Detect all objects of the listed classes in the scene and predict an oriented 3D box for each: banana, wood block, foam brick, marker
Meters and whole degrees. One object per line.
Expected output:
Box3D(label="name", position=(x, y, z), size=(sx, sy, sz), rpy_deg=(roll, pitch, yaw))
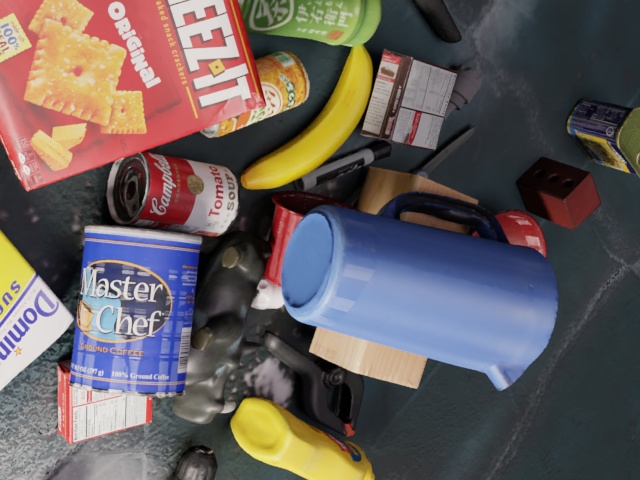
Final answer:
Box3D(label="banana", position=(-0.001, -0.118, 1.063), size=(0.069, 0.037, 0.197), rpy_deg=(37, 80, -20))
Box3D(label="wood block", position=(0.077, 0.038, 1.112), size=(0.090, 0.090, 0.206), rpy_deg=(19, 89, -34))
Box3D(label="foam brick", position=(0.286, -0.056, 1.282), size=(0.053, 0.078, 0.051), rpy_deg=(-42, 129, -19))
Box3D(label="marker", position=(0.027, -0.078, 1.107), size=(0.120, 0.020, 0.020), rpy_deg=(-24, 120, -30))

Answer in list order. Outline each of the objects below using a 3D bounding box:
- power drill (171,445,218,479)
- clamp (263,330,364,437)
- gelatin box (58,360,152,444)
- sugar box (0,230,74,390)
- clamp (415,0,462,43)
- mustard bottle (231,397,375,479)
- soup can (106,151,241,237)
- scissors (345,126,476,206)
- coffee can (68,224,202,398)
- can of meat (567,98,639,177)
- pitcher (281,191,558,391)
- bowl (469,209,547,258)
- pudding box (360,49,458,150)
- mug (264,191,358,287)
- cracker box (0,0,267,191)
Box3D(label="power drill", position=(-0.195, 0.285, 1.045), size=(0.187, 0.057, 0.184), rpy_deg=(12, 99, -40))
Box3D(label="clamp", position=(-0.001, 0.143, 1.158), size=(0.120, 0.039, 0.171), rpy_deg=(-17, 110, -25))
Box3D(label="gelatin box", position=(-0.202, 0.144, 1.005), size=(0.089, 0.030, 0.073), rpy_deg=(-10, 114, -35))
Box3D(label="sugar box", position=(-0.289, 0.036, 0.884), size=(0.093, 0.048, 0.176), rpy_deg=(-45, 127, -17))
Box3D(label="clamp", position=(0.097, -0.298, 1.063), size=(0.209, 0.036, 0.165), rpy_deg=(11, 109, -38))
Box3D(label="mustard bottle", position=(-0.004, 0.232, 1.150), size=(0.191, 0.096, 0.058), rpy_deg=(35, 83, -41))
Box3D(label="soup can", position=(-0.131, -0.041, 0.965), size=(0.102, 0.069, 0.068), rpy_deg=(8, 101, -40))
Box3D(label="scissors", position=(0.106, -0.048, 1.183), size=(0.201, 0.016, 0.096), rpy_deg=(-27, 119, -27))
Box3D(label="coffee can", position=(-0.161, 0.061, 0.936), size=(0.102, 0.103, 0.140), rpy_deg=(7, 88, -40))
Box3D(label="can of meat", position=(0.364, -0.126, 1.312), size=(0.102, 0.084, 0.057), rpy_deg=(40, 80, -40))
Box3D(label="pitcher", position=(0.090, 0.036, 1.001), size=(0.242, 0.149, 0.145), rpy_deg=(15, 106, -28))
Box3D(label="bowl", position=(0.193, 0.035, 1.258), size=(0.161, 0.055, 0.162), rpy_deg=(-14, 115, -34))
Box3D(label="pudding box", position=(0.094, -0.143, 1.106), size=(0.113, 0.039, 0.090), rpy_deg=(0, 106, -60))
Box3D(label="mug", position=(-0.007, 0.001, 1.075), size=(0.117, 0.093, 0.081), rpy_deg=(-35, 140, -68))
Box3D(label="cracker box", position=(-0.167, -0.152, 0.854), size=(0.213, 0.072, 0.164), rpy_deg=(-21, 120, -9))
